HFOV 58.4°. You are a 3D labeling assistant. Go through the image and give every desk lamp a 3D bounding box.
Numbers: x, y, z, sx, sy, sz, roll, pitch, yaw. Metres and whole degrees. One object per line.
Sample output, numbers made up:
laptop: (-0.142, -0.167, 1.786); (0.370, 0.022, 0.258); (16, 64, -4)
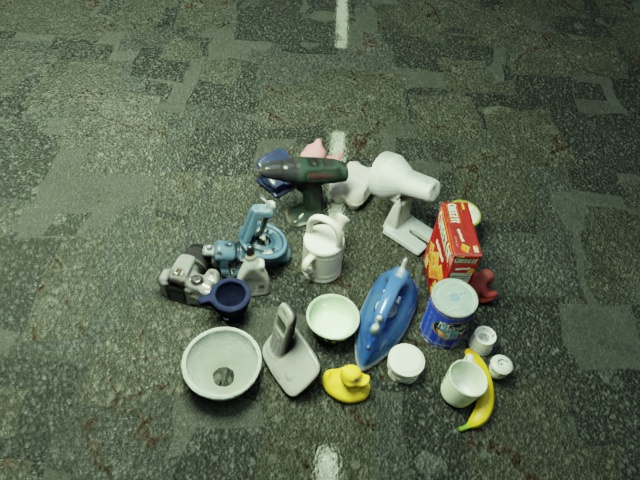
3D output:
desk lamp: (0.222, -0.103, 1.475); (0.202, 0.213, 0.118); (35, 56, 23)

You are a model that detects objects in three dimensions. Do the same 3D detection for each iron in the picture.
iron: (0.147, 0.163, 1.293); (0.118, 0.141, 0.258); (20, 51, 12)

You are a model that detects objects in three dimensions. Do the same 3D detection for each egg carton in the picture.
egg carton: (0.098, -0.154, 1.602); (0.107, 0.069, 0.150); (23, 52, 15)

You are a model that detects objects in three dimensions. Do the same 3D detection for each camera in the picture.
camera: (-0.293, 0.074, 1.356); (0.143, 0.101, 0.137); (14, 50, 7)

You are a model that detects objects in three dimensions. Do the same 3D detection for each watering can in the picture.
watering can: (0.011, 0.004, 1.380); (0.101, 0.194, 0.173); (11, 50, 4)

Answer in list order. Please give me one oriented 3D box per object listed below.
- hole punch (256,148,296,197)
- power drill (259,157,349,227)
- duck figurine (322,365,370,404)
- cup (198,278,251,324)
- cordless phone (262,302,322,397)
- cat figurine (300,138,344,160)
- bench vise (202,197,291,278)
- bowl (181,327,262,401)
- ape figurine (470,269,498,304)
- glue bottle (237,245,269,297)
hole punch: (-0.113, -0.190, 1.600); (0.109, 0.091, 0.101); (-35, 60, -29)
power drill: (-0.042, -0.131, 1.479); (0.230, 0.208, 0.075); (-12, 52, -14)
duck figurine: (0.058, 0.294, 1.211); (0.104, 0.086, 0.077); (14, 50, 7)
cup: (-0.214, 0.150, 1.303); (0.118, 0.095, 0.091); (-9, 51, -12)
cordless phone: (-0.056, 0.226, 1.194); (0.094, 0.185, 0.147); (-27, 57, -24)
cat figurine: (0.006, -0.235, 1.630); (0.128, 0.118, 0.067); (1, 50, -4)
bench vise: (-0.166, 0.003, 1.349); (0.208, 0.220, 0.121); (-25, 56, -23)
bowl: (-0.205, 0.273, 1.214); (0.167, 0.075, 0.167); (2, 50, -3)
ape figurine: (0.397, 0.107, 1.393); (0.076, 0.092, 0.077); (-5, 51, -9)
glue bottle: (-0.157, 0.069, 1.325); (0.078, 0.173, 0.037); (-4, 50, -8)
